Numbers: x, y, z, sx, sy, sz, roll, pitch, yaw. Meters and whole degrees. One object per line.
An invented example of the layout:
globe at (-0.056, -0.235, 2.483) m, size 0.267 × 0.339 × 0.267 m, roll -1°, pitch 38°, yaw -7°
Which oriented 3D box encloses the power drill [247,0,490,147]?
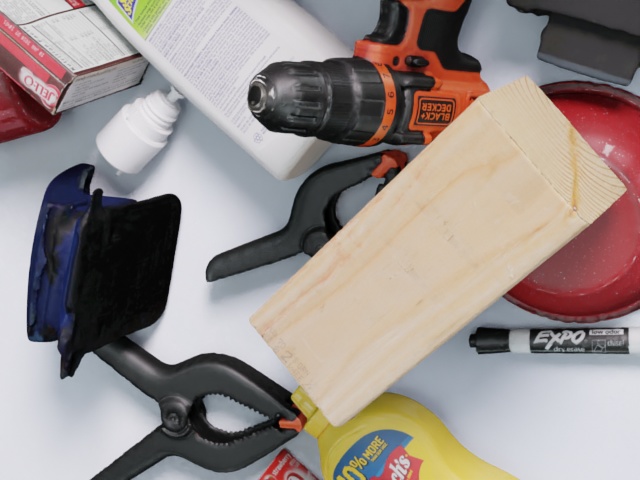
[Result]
power drill at (0.043, -0.146, 0.617) m, size 0.057 × 0.184 × 0.188 m, roll 24°, pitch 109°, yaw 43°

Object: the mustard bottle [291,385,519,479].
mustard bottle at (0.059, 0.164, 0.755) m, size 0.191 × 0.058 × 0.096 m, roll 38°, pitch 119°, yaw 6°

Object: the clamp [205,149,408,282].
clamp at (-0.005, 0.001, 0.742) m, size 0.120 × 0.039 × 0.172 m, roll 30°, pitch 110°, yaw 4°

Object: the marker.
marker at (0.160, 0.067, 0.711) m, size 0.121 × 0.020 × 0.020 m, roll -2°, pitch 105°, yaw 21°

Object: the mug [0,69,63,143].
mug at (-0.239, -0.122, 0.769) m, size 0.082 × 0.093 × 0.117 m, roll -11°, pitch 76°, yaw 17°

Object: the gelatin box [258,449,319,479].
gelatin box at (-0.021, 0.202, 0.777) m, size 0.073 × 0.089 × 0.030 m, roll 40°, pitch 115°, yaw 5°

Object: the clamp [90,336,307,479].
clamp at (-0.111, 0.121, 0.815) m, size 0.210 × 0.036 × 0.164 m, roll -6°, pitch 103°, yaw 19°

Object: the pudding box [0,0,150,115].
pudding box at (-0.174, -0.135, 0.721) m, size 0.090 × 0.113 × 0.039 m, roll 42°, pitch 120°, yaw 5°

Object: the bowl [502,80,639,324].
bowl at (0.157, -0.016, 0.669) m, size 0.162 × 0.055 × 0.162 m, roll 5°, pitch 106°, yaw 18°

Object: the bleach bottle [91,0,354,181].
bleach bottle at (-0.081, -0.157, 0.711) m, size 0.251 × 0.068 × 0.103 m, roll 44°, pitch 108°, yaw 7°

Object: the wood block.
wood block at (0.066, 0.010, 0.633) m, size 0.090 × 0.090 × 0.206 m, roll 50°, pitch 122°, yaw 7°
